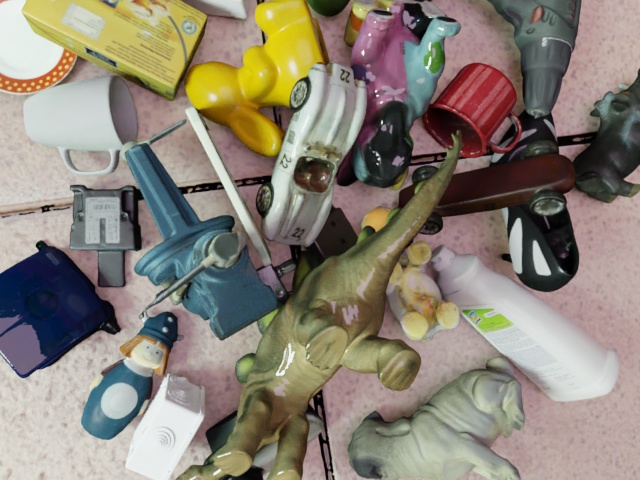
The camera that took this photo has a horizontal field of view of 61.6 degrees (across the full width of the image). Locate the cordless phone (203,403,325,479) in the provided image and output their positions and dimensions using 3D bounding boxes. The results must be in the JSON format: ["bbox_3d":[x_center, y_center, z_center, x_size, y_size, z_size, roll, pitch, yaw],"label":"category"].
[{"bbox_3d":[-0.054,0.246,0.575,0.146,0.184,0.088,-33,102,-7],"label":"cordless phone"}]

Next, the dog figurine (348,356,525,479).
[{"bbox_3d":[0.138,0.216,0.657,0.191,0.121,0.172,10,54,9],"label":"dog figurine"}]

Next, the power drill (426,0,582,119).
[{"bbox_3d":[0.228,-0.289,0.669,0.207,0.086,0.232,21,80,-2],"label":"power drill"}]

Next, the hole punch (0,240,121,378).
[{"bbox_3d":[-0.310,0.078,0.594,0.116,0.092,0.142,-40,91,-10],"label":"hole punch"}]

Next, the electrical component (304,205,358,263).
[{"bbox_3d":[0.000,-0.001,0.660,0.078,0.045,0.102,-40,98,-36],"label":"electrical component"}]

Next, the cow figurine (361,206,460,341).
[{"bbox_3d":[0.103,0.042,0.657,0.068,0.098,0.167,-22,74,-2],"label":"cow figurine"}]

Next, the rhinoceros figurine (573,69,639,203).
[{"bbox_3d":[0.400,-0.138,0.706,0.112,0.073,0.190,35,87,5],"label":"rhinoceros figurine"}]

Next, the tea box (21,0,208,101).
[{"bbox_3d":[-0.224,-0.242,0.604,0.169,0.068,0.098,26,84,-17],"label":"tea box"}]

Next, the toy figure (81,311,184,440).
[{"bbox_3d":[-0.213,0.153,0.623,0.064,0.058,0.154,38,81,-44],"label":"toy figure"}]

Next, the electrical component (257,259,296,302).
[{"bbox_3d":[-0.063,0.064,0.660,0.094,0.021,0.063,-28,94,-8],"label":"electrical component"}]

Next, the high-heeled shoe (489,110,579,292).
[{"bbox_3d":[0.270,-0.064,0.645,0.086,0.145,0.248,8,90,-9],"label":"high-heeled shoe"}]

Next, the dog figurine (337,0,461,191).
[{"bbox_3d":[0.076,-0.168,0.647,0.108,0.192,0.219,4,123,-11],"label":"dog figurine"}]

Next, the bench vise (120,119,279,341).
[{"bbox_3d":[-0.143,-0.009,0.558,0.129,0.223,0.240,-30,84,-13],"label":"bench vise"}]

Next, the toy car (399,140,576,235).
[{"bbox_3d":[0.193,-0.057,0.637,0.202,0.053,0.089,-12,56,25],"label":"toy car"}]

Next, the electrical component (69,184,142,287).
[{"bbox_3d":[-0.248,-0.004,0.622,0.075,0.048,0.119,3,87,-8],"label":"electrical component"}]

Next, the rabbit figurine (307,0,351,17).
[{"bbox_3d":[0.002,-0.353,0.622,0.121,0.159,0.170,-32,109,-17],"label":"rabbit figurine"}]

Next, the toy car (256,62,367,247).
[{"bbox_3d":[-0.009,-0.088,0.577,0.073,0.056,0.201,9,109,-36],"label":"toy car"}]

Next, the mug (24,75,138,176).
[{"bbox_3d":[-0.271,-0.127,0.609,0.107,0.081,0.109,-3,96,3],"label":"mug"}]

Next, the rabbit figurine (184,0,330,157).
[{"bbox_3d":[-0.069,-0.178,0.631,0.173,0.122,0.162,-13,101,6],"label":"rabbit figurine"}]

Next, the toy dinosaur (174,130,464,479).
[{"bbox_3d":[0.008,0.081,0.544,0.105,0.199,0.471,41,97,-24],"label":"toy dinosaur"}]
